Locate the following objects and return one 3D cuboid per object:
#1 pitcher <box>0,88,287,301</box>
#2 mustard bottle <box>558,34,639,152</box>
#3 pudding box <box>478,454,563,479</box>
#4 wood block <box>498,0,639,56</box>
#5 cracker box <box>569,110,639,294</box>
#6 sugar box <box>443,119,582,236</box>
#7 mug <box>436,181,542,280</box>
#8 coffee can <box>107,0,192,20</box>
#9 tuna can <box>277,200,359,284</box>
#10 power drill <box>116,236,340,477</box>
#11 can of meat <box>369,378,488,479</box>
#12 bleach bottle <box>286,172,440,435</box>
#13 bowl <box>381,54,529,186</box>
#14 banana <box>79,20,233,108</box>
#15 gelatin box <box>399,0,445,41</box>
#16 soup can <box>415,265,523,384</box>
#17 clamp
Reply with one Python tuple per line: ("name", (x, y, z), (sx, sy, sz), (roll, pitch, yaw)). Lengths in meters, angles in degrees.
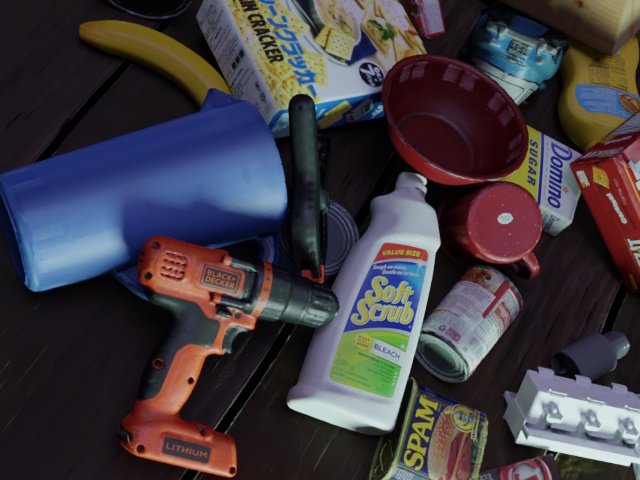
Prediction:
("pitcher", (-0.157, -0.027, 0.962), (0.242, 0.145, 0.149), (-18, 43, -21))
("mustard bottle", (0.320, -0.159, 1.222), (0.096, 0.058, 0.191), (10, 63, -12))
("pudding box", (0.192, 0.264, 0.989), (0.089, 0.039, 0.113), (-10, 70, -23))
("wood block", (0.274, -0.307, 1.219), (0.206, 0.091, 0.090), (34, 57, 23))
("cracker box", (0.390, -0.065, 1.165), (0.213, 0.072, 0.164), (-35, 104, -30))
("sugar box", (0.199, -0.086, 1.153), (0.176, 0.048, 0.093), (25, 61, -5))
("mug", (0.179, -0.006, 1.075), (0.093, 0.081, 0.117), (-39, 95, -11))
("coffee can", (-0.167, -0.315, 1.103), (0.102, 0.103, 0.140), (16, 62, -11))
("tuna can", (-0.007, 0.001, 1.048), (0.086, 0.034, 0.086), (7, 64, -15))
("power drill", (-0.086, 0.103, 0.920), (0.184, 0.057, 0.187), (17, 84, -18))
("can of meat", (0.102, 0.191, 0.984), (0.084, 0.058, 0.102), (24, 60, -10))
("bleach bottle", (0.051, 0.049, 1.004), (0.102, 0.068, 0.250), (22, 69, -15))
("bowl", (0.126, -0.110, 1.072), (0.162, 0.055, 0.162), (12, 52, -17))
("banana", (-0.150, -0.169, 1.077), (0.198, 0.037, 0.069), (41, 57, 3))
("gelatin box", (0.098, -0.260, 1.168), (0.030, 0.073, 0.089), (-16, 99, -26))
("soup can", (0.143, 0.082, 1.042), (0.068, 0.069, 0.102), (42, 60, 3))
("clamp", (-0.008, -0.042, 1.007), (0.039, 0.120, 0.171), (0, 84, 16))
